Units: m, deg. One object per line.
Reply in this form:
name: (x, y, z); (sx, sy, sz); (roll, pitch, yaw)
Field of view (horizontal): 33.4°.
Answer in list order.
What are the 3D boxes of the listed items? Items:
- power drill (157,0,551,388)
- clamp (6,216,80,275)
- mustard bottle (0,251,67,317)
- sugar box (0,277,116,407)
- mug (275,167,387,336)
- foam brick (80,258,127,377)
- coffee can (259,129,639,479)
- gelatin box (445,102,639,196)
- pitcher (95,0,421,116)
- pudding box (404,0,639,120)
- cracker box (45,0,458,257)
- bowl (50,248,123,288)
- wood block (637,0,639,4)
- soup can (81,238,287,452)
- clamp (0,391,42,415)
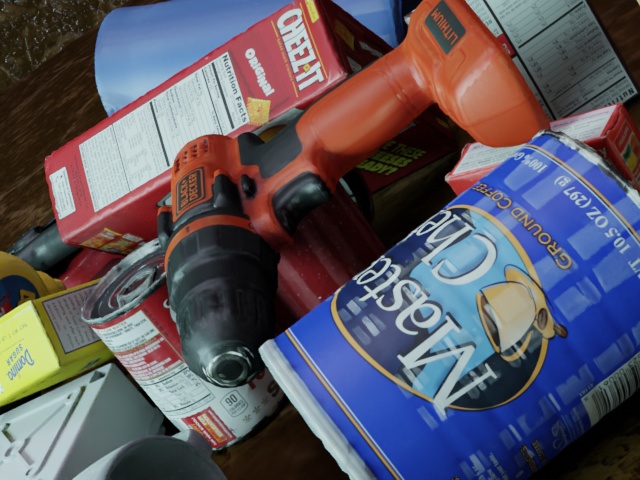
power drill: (0.007, -0.031, 0.494); (0.188, 0.057, 0.184); (-31, 32, 11)
clamp: (-0.209, 0.008, 0.811); (0.171, 0.039, 0.120); (-41, 10, -1)
mustard bottle: (-0.222, 0.057, 0.668); (0.058, 0.096, 0.191); (17, 19, 18)
sugar box: (-0.124, 0.048, 0.649); (0.094, 0.048, 0.175); (-28, -7, 38)
mug: (-0.004, 0.001, 0.616); (0.093, 0.081, 0.117); (-14, 31, 43)
foam brick: (-0.147, 0.056, 0.757); (0.078, 0.053, 0.051); (-47, 24, -27)
coffee can: (0.062, 0.040, 0.412); (0.140, 0.102, 0.103); (-38, 22, -4)
gelatin box: (0.113, -0.017, 0.491); (0.089, 0.073, 0.030); (-13, 33, 45)
pitcher: (-0.039, -0.144, 0.838); (0.243, 0.149, 0.144); (-8, -9, 19)
pudding box: (0.117, -0.106, 0.611); (0.090, 0.113, 0.039); (-35, 19, 3)
cracker box: (-0.043, -0.058, 0.690); (0.214, 0.164, 0.072); (-28, 68, 22)
bowl: (-0.198, 0.045, 0.853); (0.162, 0.055, 0.162); (-30, 22, 14)
wood block: (0.165, -0.088, 0.377); (0.090, 0.206, 0.091); (-29, 23, 17)
soup can: (-0.071, 0.056, 0.576); (0.068, 0.102, 0.068); (-31, 22, 14)
clamp: (-0.304, 0.152, 0.722); (0.164, 0.036, 0.209); (7, 34, 9)
